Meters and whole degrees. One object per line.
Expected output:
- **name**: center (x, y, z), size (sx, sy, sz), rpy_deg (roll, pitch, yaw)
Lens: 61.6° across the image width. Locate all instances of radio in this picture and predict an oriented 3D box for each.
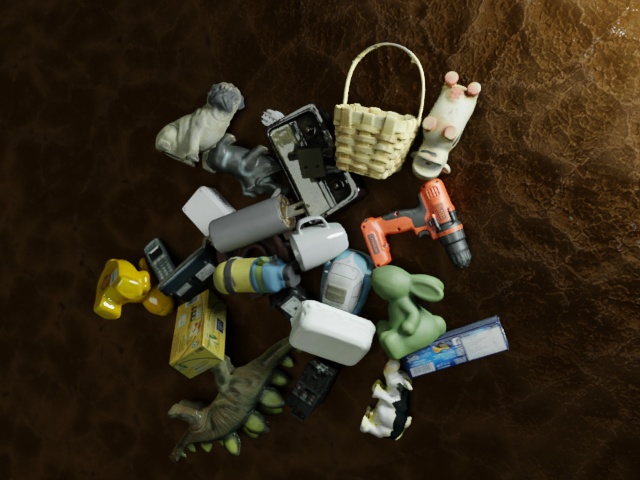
- **radio**: center (-0.007, -0.158, 1.117), size (0.131, 0.073, 0.229), rpy_deg (-28, 85, 18)

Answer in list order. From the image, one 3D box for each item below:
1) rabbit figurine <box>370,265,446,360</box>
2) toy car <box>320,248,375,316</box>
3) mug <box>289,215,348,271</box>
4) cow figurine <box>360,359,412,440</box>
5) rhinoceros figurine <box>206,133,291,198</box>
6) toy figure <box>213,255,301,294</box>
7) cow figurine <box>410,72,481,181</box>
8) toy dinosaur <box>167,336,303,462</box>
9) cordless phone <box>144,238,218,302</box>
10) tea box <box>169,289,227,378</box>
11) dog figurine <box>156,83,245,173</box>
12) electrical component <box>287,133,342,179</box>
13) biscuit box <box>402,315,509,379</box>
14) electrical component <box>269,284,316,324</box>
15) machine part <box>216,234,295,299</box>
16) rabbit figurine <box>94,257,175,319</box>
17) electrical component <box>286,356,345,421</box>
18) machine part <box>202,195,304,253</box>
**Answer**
- **rabbit figurine**: center (0.165, 0.125, 1.046), size (0.159, 0.121, 0.170), rpy_deg (-23, 96, 15)
- **toy car**: center (0.044, 0.097, 1.102), size (0.109, 0.103, 0.161), rpy_deg (19, 97, 17)
- **mug**: center (-0.002, -0.003, 1.079), size (0.107, 0.081, 0.109), rpy_deg (-19, 117, -13)
- **cow figurine**: center (0.151, 0.324, 1.097), size (0.098, 0.068, 0.167), rpy_deg (21, 102, 10)
- **rhinoceros figurine**: center (-0.147, -0.149, 1.140), size (0.190, 0.073, 0.112), rpy_deg (27, 88, -8)
- **toy figure**: center (-0.134, 0.071, 1.100), size (0.180, 0.089, 0.082), rpy_deg (-1, 88, 26)
- **cow figurine**: center (0.231, -0.203, 1.027), size (0.086, 0.127, 0.195), rpy_deg (25, 86, 14)
- **toy dinosaur**: center (-0.175, 0.338, 1.188), size (0.198, 0.105, 0.471), rpy_deg (41, 99, 4)
- **cordless phone**: center (-0.323, 0.037, 1.231), size (0.146, 0.088, 0.184), rpy_deg (-42, 52, -1)
- **tea box**: center (-0.262, 0.201, 1.170), size (0.098, 0.170, 0.068), rpy_deg (-30, 126, 18)
- **dog figurine**: center (-0.272, -0.265, 1.195), size (0.172, 0.121, 0.190), rpy_deg (20, 85, 12)
- **electrical component**: center (-0.010, -0.165, 1.061), size (0.102, 0.045, 0.078), rpy_deg (-9, 118, 20)
- **biscuit box**: center (0.263, 0.212, 1.058), size (0.203, 0.063, 0.059), rpy_deg (-22, 87, 18)
- **electrical component**: center (-0.043, 0.141, 1.144), size (0.075, 0.048, 0.119), rpy_deg (-44, 118, 13)
- **machine part**: center (-0.139, 0.039, 1.181), size (0.180, 0.056, 0.179), rpy_deg (1, 93, 19)
- **rabbit figurine**: center (-0.417, 0.119, 1.234), size (0.122, 0.173, 0.162), rpy_deg (-53, 34, 12)
- **electrical component**: center (-0.012, 0.307, 1.124), size (0.058, 0.115, 0.134), rpy_deg (31, 102, 18)
- **machine part**: center (-0.140, -0.032, 1.108), size (0.243, 0.079, 0.079), rpy_deg (-19, 87, 20)
